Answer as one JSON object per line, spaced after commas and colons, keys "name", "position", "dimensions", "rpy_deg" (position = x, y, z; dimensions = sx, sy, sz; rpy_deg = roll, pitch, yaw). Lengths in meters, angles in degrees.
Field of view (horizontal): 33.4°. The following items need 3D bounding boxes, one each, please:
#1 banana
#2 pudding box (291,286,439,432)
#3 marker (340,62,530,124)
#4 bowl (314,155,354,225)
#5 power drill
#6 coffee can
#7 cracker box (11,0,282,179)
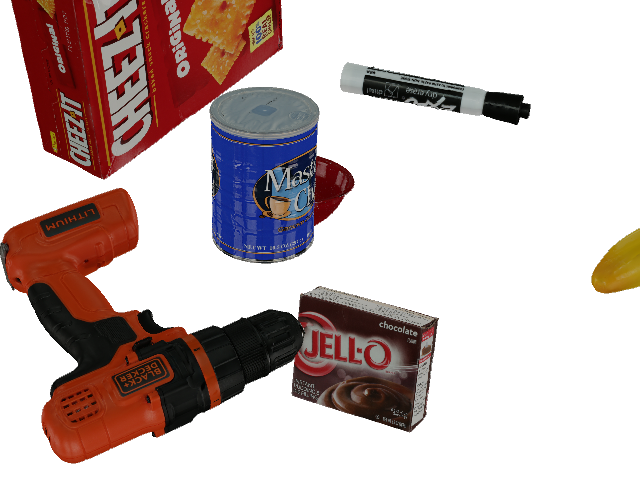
{"name": "banana", "position": [0.278, 0.004, 0.730], "dimensions": [0.198, 0.037, 0.069], "rpy_deg": [-3, 35, 0]}
{"name": "pudding box", "position": [0.034, 0.094, 0.864], "dimensions": [0.114, 0.090, 0.039], "rpy_deg": [13, 19, 24]}
{"name": "marker", "position": [0.073, -0.093, 0.677], "dimensions": [0.121, 0.020, 0.020], "rpy_deg": [13, 3, 13]}
{"name": "bowl", "position": [-0.042, -0.056, 1.304], "dimensions": [0.162, 0.055, 0.162], "rpy_deg": [5, 26, -3]}
{"name": "power drill", "position": [-0.127, 0.047, 0.744], "dimensions": [0.184, 0.057, 0.188], "rpy_deg": [-22, 52, -22]}
{"name": "coffee can", "position": [-0.055, -0.064, 1.031], "dimensions": [0.103, 0.140, 0.103], "rpy_deg": [2, 32, -1]}
{"name": "cracker box", "position": [-0.115, -0.170, 0.779], "dimensions": [0.072, 0.164, 0.213], "rpy_deg": [26, 49, 25]}
